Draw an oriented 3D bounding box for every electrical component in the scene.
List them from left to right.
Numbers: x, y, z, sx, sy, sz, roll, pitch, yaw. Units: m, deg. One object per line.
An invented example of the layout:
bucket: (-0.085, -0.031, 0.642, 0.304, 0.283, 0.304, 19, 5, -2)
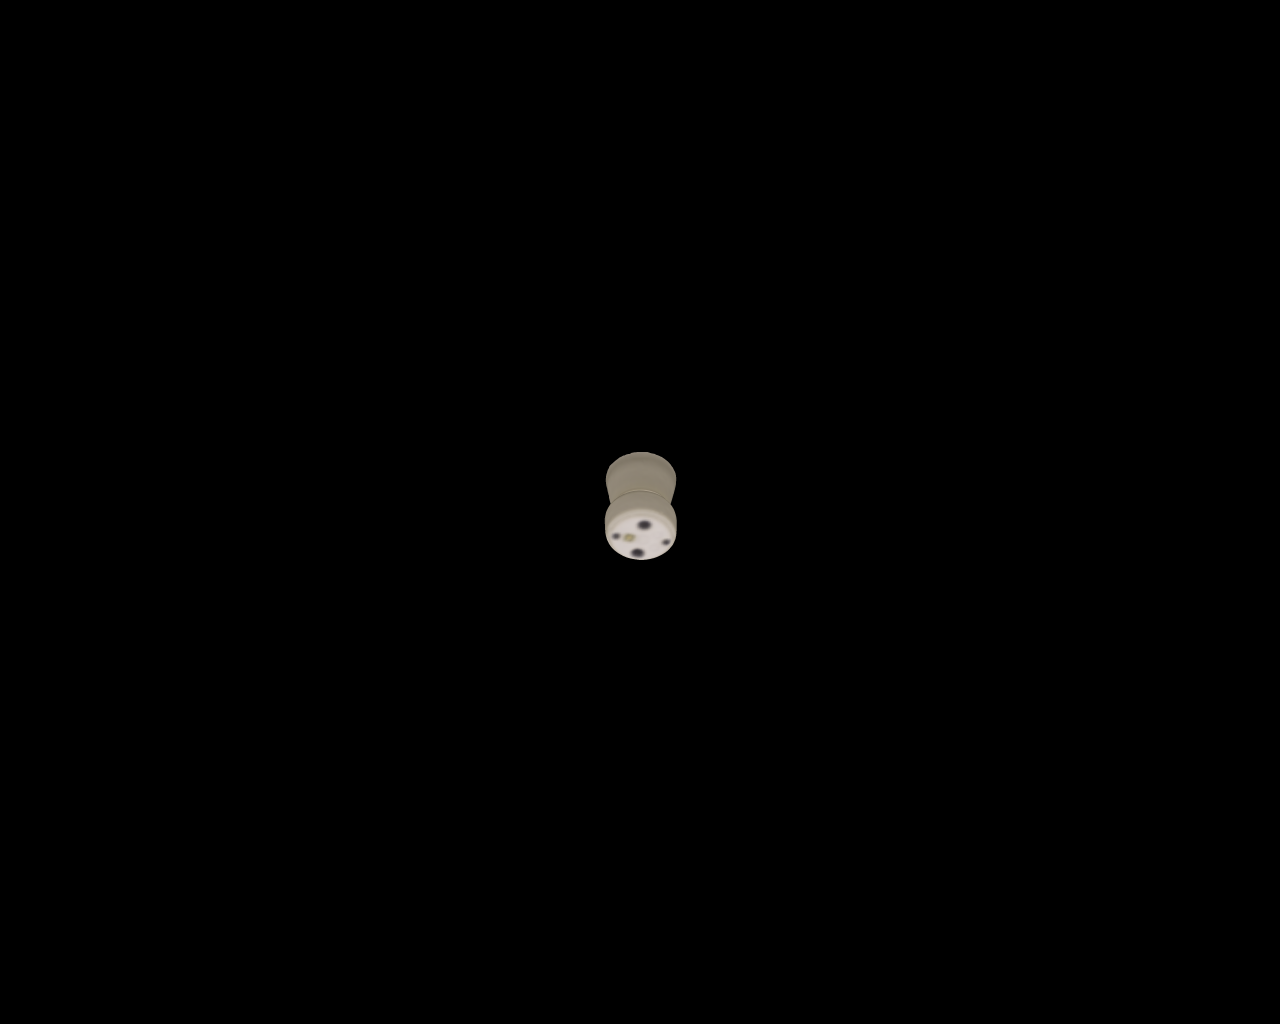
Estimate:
electrical component: (0.001, -0.003, 0.650, 0.045, 0.044, 0.055, 0, 44, 0)
